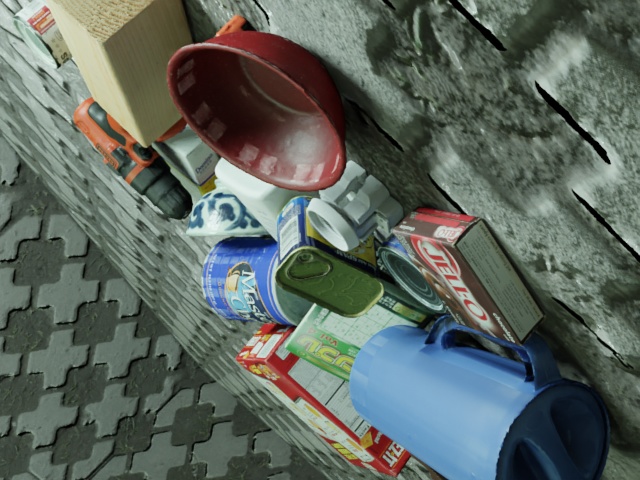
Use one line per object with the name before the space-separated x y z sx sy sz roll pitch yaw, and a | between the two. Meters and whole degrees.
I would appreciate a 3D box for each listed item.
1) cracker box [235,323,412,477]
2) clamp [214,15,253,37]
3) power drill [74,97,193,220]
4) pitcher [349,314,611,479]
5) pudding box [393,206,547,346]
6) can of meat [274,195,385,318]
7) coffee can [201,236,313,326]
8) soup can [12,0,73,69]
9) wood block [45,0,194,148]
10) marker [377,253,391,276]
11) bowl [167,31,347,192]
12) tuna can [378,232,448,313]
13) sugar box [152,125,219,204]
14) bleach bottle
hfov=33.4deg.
cracker box | 0.010 0.192 1.313 0.213 0.072 0.164 42 165 -9
clamp | -0.053 -0.125 0.939 0.120 0.039 0.171 27 159 14
power drill | -0.201 -0.116 1.217 0.184 0.057 0.188 45 153 0
pitcher | 0.134 0.149 0.981 0.144 0.149 0.243 36 171 -35
pudding box | 0.120 0.027 0.863 0.113 0.039 0.090 51 165 -23
can of meat | 0.007 0.013 1.003 0.102 0.058 0.084 26 -145 -23
coffee can | -0.056 0.046 1.233 0.141 0.102 0.102 0 136 49
soup can | -0.249 -0.229 1.074 0.068 0.102 0.068 42 165 14
wood block | -0.181 -0.188 1.020 0.090 0.090 0.206 43 167 15
marker | 0.071 0.026 1.049 0.020 0.020 0.121 53 164 -30
bowl | -0.039 -0.111 0.841 0.162 0.055 0.162 25 153 14
tuna can | 0.092 0.025 0.950 0.086 0.033 0.086 42 166 12
sugar box | -0.158 -0.090 1.337 0.093 0.048 0.176 38 161 27
bleach bottle | -0.007 0.001 1.123 0.103 0.068 0.250 35 166 48
